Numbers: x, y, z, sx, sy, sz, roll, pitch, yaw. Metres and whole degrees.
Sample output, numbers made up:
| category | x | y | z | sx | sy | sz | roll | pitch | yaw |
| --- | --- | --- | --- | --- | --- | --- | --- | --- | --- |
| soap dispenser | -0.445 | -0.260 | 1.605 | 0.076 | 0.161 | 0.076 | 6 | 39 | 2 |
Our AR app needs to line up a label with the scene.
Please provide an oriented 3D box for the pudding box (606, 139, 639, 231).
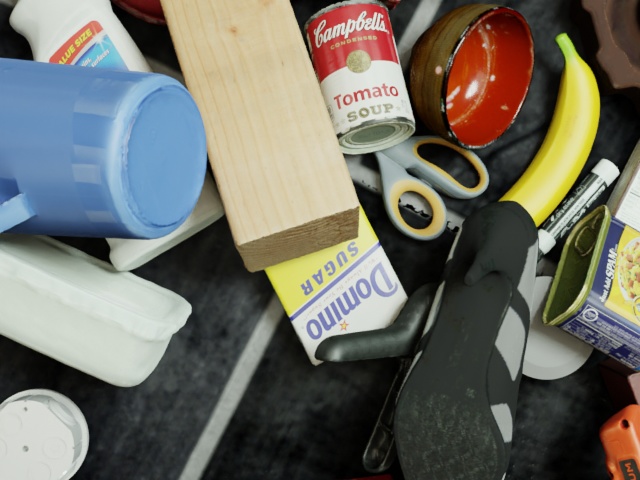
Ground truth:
| category | x | y | z | sx | sy | sz | roll | pitch | yaw |
| --- | --- | --- | --- | --- | --- | --- | --- | --- | --- |
| pudding box | 0.285 | -0.029 | 0.863 | 0.090 | 0.039 | 0.113 | 28 | 86 | 0 |

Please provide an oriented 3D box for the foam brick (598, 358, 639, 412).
| category | x | y | z | sx | sy | sz | roll | pitch | yaw |
| --- | --- | --- | --- | --- | --- | --- | --- | --- | --- |
| foam brick | 0.261 | 0.116 | 0.840 | 0.053 | 0.078 | 0.051 | -20 | 92 | -3 |

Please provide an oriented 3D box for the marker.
| category | x | y | z | sx | sy | sz | roll | pitch | yaw |
| --- | --- | --- | --- | --- | --- | --- | --- | --- | --- |
| marker | 0.197 | -0.016 | 0.864 | 0.020 | 0.020 | 0.121 | 43 | 83 | -1 |

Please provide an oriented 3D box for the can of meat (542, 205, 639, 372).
| category | x | y | z | sx | sy | sz | roll | pitch | yaw |
| --- | --- | --- | --- | --- | --- | --- | --- | --- | --- |
| can of meat | 0.226 | 0.038 | 0.805 | 0.084 | 0.058 | 0.102 | 29 | 57 | -6 |

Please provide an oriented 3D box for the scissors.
| category | x | y | z | sx | sy | sz | roll | pitch | yaw |
| --- | --- | --- | --- | --- | --- | --- | --- | --- | --- |
| scissors | 0.037 | -0.069 | 0.863 | 0.201 | 0.016 | 0.096 | 22 | 83 | -2 |

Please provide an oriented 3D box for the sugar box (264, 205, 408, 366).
| category | x | y | z | sx | sy | sz | roll | pitch | yaw |
| --- | --- | --- | --- | --- | --- | --- | --- | --- | --- |
| sugar box | -0.005 | 0.001 | 0.847 | 0.093 | 0.048 | 0.176 | -28 | 89 | -3 |

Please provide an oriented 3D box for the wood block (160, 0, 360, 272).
| category | x | y | z | sx | sy | sz | roll | pitch | yaw |
| --- | --- | --- | --- | --- | --- | --- | --- | --- | --- |
| wood block | -0.044 | -0.093 | 0.782 | 0.090 | 0.091 | 0.206 | -18 | 77 | -2 |

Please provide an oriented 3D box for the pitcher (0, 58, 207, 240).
| category | x | y | z | sx | sy | sz | roll | pitch | yaw |
| --- | --- | --- | --- | --- | --- | --- | --- | --- | --- |
| pitcher | -0.208 | -0.057 | 0.732 | 0.243 | 0.144 | 0.149 | 6 | 87 | 27 |

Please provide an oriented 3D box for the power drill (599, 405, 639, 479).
| category | x | y | z | sx | sy | sz | roll | pitch | yaw |
| --- | --- | --- | --- | --- | --- | --- | --- | --- | --- |
| power drill | 0.166 | 0.188 | 0.813 | 0.188 | 0.057 | 0.184 | -24 | 84 | 27 |

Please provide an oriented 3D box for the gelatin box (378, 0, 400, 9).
| category | x | y | z | sx | sy | sz | roll | pitch | yaw |
| --- | --- | --- | --- | --- | --- | --- | --- | --- | --- |
| gelatin box | 0.024 | -0.210 | 0.837 | 0.089 | 0.073 | 0.030 | 18 | 97 | -3 |

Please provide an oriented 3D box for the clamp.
| category | x | y | z | sx | sy | sz | roll | pitch | yaw |
| --- | --- | --- | --- | --- | --- | --- | --- | --- | --- |
| clamp | 0.067 | 0.080 | 0.811 | 0.171 | 0.039 | 0.120 | -48 | 129 | -26 |

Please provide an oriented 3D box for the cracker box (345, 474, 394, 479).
| category | x | y | z | sx | sy | sz | roll | pitch | yaw |
| --- | --- | --- | --- | --- | --- | --- | --- | --- | --- |
| cracker box | 0.042 | 0.271 | 0.760 | 0.072 | 0.214 | 0.164 | -6 | 89 | -3 |

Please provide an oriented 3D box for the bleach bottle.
| category | x | y | z | sx | sy | sz | roll | pitch | yaw |
| --- | --- | --- | --- | --- | --- | --- | --- | --- | --- |
| bleach bottle | -0.175 | -0.107 | 0.835 | 0.102 | 0.068 | 0.251 | -31 | 88 | -1 |

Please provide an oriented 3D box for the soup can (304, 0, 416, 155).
| category | x | y | z | sx | sy | sz | roll | pitch | yaw |
| --- | --- | --- | --- | --- | --- | --- | --- | --- | --- |
| soup can | 0.031 | -0.125 | 0.829 | 0.068 | 0.068 | 0.102 | -12 | 76 | -3 |

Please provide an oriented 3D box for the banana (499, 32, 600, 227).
| category | x | y | z | sx | sy | sz | roll | pitch | yaw |
| --- | --- | --- | --- | --- | --- | --- | --- | --- | --- |
| banana | 0.176 | -0.063 | 0.859 | 0.069 | 0.037 | 0.198 | 25 | 91 | -6 |

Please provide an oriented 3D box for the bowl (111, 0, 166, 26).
| category | x | y | z | sx | sy | sz | roll | pitch | yaw |
| --- | --- | --- | --- | --- | --- | --- | --- | --- | --- |
| bowl | -0.114 | -0.236 | 0.811 | 0.162 | 0.055 | 0.162 | 1 | 114 | 2 |
